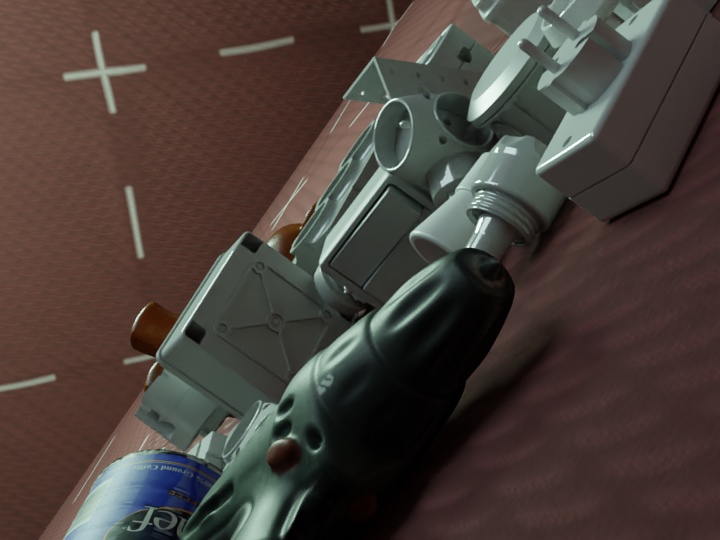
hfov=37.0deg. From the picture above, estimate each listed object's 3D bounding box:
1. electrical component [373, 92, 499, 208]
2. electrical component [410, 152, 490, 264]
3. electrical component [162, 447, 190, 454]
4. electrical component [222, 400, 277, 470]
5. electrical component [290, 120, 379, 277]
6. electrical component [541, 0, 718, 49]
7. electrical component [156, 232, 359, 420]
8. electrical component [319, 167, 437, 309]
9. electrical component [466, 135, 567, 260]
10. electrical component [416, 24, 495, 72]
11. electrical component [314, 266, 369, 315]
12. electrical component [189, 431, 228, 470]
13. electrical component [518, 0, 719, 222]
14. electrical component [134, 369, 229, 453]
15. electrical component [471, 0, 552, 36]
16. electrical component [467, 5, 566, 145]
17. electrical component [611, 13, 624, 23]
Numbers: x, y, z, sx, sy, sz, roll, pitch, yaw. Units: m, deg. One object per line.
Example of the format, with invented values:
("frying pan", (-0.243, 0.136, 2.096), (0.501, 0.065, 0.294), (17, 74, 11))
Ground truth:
("electrical component", (0.056, -0.062, 0.640), (0.044, 0.077, 0.079), (-49, 48, 45))
("electrical component", (0.063, -0.030, 0.572), (0.065, 0.044, 0.044), (-52, 8, -13))
("electrical component", (-0.127, 0.158, 0.813), (0.043, 0.062, 0.043), (-53, 9, 12))
("electrical component", (-0.064, 0.125, 0.661), (0.079, 0.044, 0.077), (-58, 10, -20))
("electrical component", (0.003, -0.054, 0.902), (0.089, 0.062, 0.150), (-44, 15, 52))
("electrical component", (0.125, -0.119, 0.514), (0.078, 0.057, 0.058), (-54, 9, 10))
("electrical component", (-0.072, 0.048, 0.778), (0.056, 0.109, 0.108), (-40, 17, 50))
("electrical component", (0.018, -0.017, 0.687), (0.096, 0.062, 0.061), (-52, 10, 20))
("electrical component", (0.072, -0.030, 0.515), (0.062, 0.043, 0.043), (-59, 9, -13))
("electrical component", (0.072, -0.154, 0.906), (0.053, 0.059, 0.095), (-60, 10, -27))
("electrical component", (0.000, 0.000, 0.777), (0.055, 0.048, 0.066), (-42, 15, 29))
("electrical component", (-0.096, 0.145, 0.714), (0.066, 0.048, 0.055), (-42, 30, 50))
("electrical component", (0.099, -0.078, 0.440), (0.083, 0.076, 0.047), (-59, 10, -22))
("electrical component", (-0.117, 0.086, 0.809), (0.089, 0.056, 0.050), (-53, -1, -33))
("electrical component", (0.143, -0.238, 0.849), (0.113, 0.057, 0.078), (-52, 9, 17))
("electrical component", (0.101, -0.105, 0.606), (0.080, 0.051, 0.080), (-53, 9, 12))
("electrical component", (0.171, -0.213, 0.595), (0.089, 0.062, 0.150), (-46, 13, 45))
